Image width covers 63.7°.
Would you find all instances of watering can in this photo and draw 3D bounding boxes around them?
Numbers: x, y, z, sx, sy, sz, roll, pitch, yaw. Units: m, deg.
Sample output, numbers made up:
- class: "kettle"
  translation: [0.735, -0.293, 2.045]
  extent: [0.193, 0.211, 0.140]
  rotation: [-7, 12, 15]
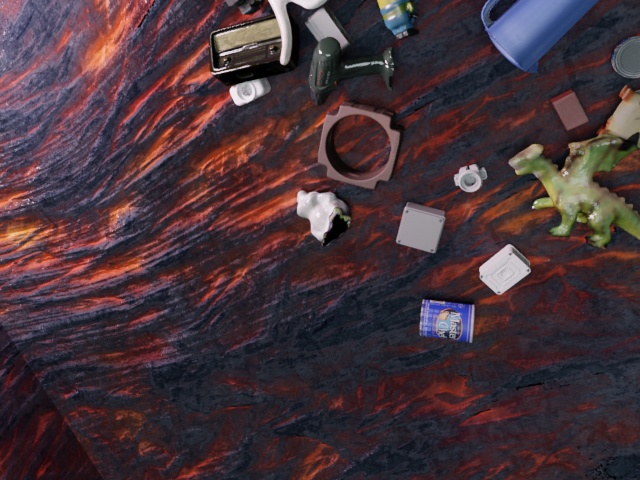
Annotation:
- class: "watering can"
  translation: [-0.078, -0.601, 1.197]
  extent: [0.225, 0.104, 0.347]
  rotation: [29, 92, 8]

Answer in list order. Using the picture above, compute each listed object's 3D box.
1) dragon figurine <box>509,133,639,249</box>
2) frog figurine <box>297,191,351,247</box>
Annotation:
- class: "dragon figurine"
  translation: [0.630, -0.118, 1.162]
  extent: [0.411, 0.125, 0.237]
  rotation: [14, 126, 13]
- class: "frog figurine"
  translation: [0.004, -0.072, 1.436]
  extent: [0.162, 0.124, 0.134]
  rotation: [40, 136, 40]
